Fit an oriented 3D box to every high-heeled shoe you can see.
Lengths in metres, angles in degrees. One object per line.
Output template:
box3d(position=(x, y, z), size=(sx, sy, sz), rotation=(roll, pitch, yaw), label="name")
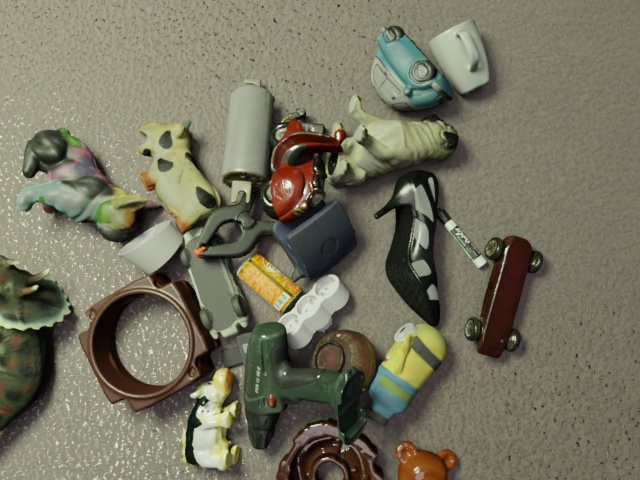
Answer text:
box3d(position=(0.180, 0.010, 0.911), size=(0.145, 0.086, 0.248), rotation=(-31, 103, -26), label="high-heeled shoe")

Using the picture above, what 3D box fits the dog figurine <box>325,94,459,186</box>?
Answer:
box3d(position=(0.119, -0.141, 0.908), size=(0.190, 0.172, 0.121), rotation=(11, 61, -22), label="dog figurine")

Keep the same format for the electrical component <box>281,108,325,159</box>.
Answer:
box3d(position=(-0.031, -0.177, 0.939), size=(0.078, 0.045, 0.102), rotation=(11, 88, 8), label="electrical component")

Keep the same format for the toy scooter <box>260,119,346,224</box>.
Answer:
box3d(position=(-0.022, -0.117, 0.851), size=(0.135, 0.075, 0.184), rotation=(-8, 66, 27), label="toy scooter")

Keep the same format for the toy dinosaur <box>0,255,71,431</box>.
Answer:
box3d(position=(-0.547, 0.217, 0.942), size=(0.192, 0.131, 0.404), rotation=(3, 93, 7), label="toy dinosaur")

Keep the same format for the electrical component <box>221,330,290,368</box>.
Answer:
box3d(position=(-0.117, 0.191, 0.928), size=(0.119, 0.047, 0.074), rotation=(-13, 85, 3), label="electrical component")

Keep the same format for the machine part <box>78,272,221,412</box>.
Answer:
box3d(position=(-0.294, 0.174, 0.928), size=(0.201, 0.087, 0.201), rotation=(-29, 84, 2), label="machine part")

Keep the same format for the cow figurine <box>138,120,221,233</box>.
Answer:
box3d(position=(-0.247, -0.122, 0.934), size=(0.127, 0.085, 0.195), rotation=(-37, 93, -17), label="cow figurine")

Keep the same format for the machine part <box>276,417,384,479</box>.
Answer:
box3d(position=(0.018, 0.390, 0.898), size=(0.179, 0.056, 0.179), rotation=(-1, 86, 7), label="machine part")

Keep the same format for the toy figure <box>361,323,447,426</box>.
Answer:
box3d(position=(0.137, 0.220, 0.884), size=(0.089, 0.082, 0.180), rotation=(31, 83, -12), label="toy figure")

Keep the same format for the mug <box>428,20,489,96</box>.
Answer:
box3d(position=(0.243, -0.300, 0.892), size=(0.081, 0.109, 0.107), rotation=(-27, 98, -1), label="mug")

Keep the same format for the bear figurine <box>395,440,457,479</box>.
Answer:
box3d(position=(0.159, 0.433, 0.849), size=(0.120, 0.132, 0.195), rotation=(19, 94, -11), label="bear figurine")

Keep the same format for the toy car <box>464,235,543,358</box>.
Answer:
box3d(position=(0.299, 0.091, 0.887), size=(0.089, 0.053, 0.202), rotation=(15, 90, -14), label="toy car")

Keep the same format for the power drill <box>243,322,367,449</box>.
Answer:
box3d(position=(-0.031, 0.249, 0.840), size=(0.208, 0.086, 0.231), rotation=(8, 107, 36), label="power drill")

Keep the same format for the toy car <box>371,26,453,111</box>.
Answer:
box3d(position=(0.140, -0.273, 0.901), size=(0.103, 0.109, 0.162), rotation=(-43, 74, 20), label="toy car")

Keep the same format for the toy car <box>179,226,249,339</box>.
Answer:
box3d(position=(-0.184, 0.072, 0.931), size=(0.073, 0.056, 0.201), rotation=(-23, 78, 3), label="toy car")

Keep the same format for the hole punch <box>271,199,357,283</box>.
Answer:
box3d(position=(-0.002, -0.003, 0.884), size=(0.142, 0.092, 0.115), rotation=(-39, 108, -15), label="hole punch")

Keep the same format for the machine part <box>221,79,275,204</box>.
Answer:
box3d(position=(-0.120, -0.172, 0.910), size=(0.079, 0.079, 0.243), rotation=(1, 67, 6), label="machine part")

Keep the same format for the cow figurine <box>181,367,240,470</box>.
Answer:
box3d(position=(-0.190, 0.303, 0.921), size=(0.098, 0.068, 0.167), rotation=(-1, 86, 12), label="cow figurine")

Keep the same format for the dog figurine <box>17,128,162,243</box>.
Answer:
box3d(position=(-0.394, -0.095, 0.946), size=(0.219, 0.108, 0.191), rotation=(6, 85, 2), label="dog figurine")
